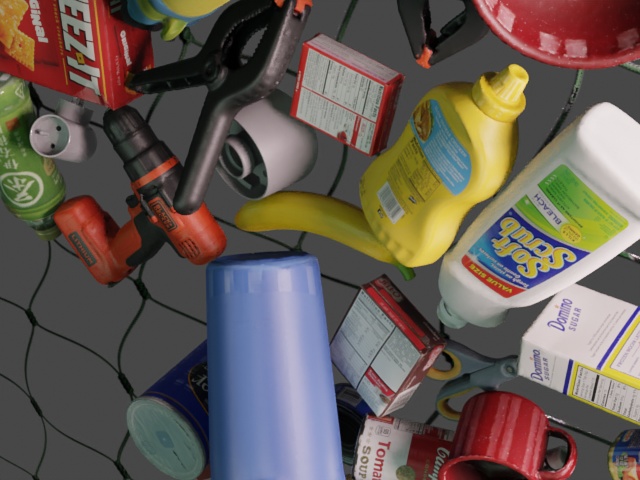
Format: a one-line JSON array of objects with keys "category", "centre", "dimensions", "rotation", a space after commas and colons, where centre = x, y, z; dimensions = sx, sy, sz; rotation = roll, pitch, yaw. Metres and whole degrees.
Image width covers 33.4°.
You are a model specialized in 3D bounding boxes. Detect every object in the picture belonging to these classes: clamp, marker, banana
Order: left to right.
[{"category": "clamp", "centre": [-0.090, -0.147, 0.930], "dimensions": [0.210, 0.036, 0.165], "rotation": [-49, 53, 23]}, {"category": "banana", "centre": [-0.004, -0.013, 0.988], "dimensions": [0.198, 0.037, 0.070], "rotation": [19, 128, 29]}, {"category": "clamp", "centre": [0.094, -0.201, 0.763], "dimensions": [0.120, 0.039, 0.172], "rotation": [32, 134, -2]}, {"category": "marker", "centre": [0.186, 0.216, 1.005], "dimensions": [0.121, 0.020, 0.020], "rotation": [-30, 97, 46]}]

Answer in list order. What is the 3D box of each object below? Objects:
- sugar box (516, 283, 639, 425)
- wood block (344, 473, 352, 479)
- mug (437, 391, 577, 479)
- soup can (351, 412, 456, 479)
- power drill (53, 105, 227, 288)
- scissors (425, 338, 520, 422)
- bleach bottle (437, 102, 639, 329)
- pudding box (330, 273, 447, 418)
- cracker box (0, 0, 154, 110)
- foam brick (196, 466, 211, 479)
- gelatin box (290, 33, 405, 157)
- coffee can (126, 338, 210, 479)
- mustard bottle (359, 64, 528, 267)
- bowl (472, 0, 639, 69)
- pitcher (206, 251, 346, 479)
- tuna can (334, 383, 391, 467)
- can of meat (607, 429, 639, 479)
[{"category": "sugar box", "centre": [0.250, 0.098, 0.818], "dimensions": [0.176, 0.093, 0.048], "rotation": [20, 129, 29]}, {"category": "wood block", "centre": [0.001, 0.331, 1.185], "dimensions": [0.207, 0.090, 0.091], "rotation": [-30, 96, 47]}, {"category": "mug", "centre": [0.169, 0.188, 0.944], "dimensions": [0.117, 0.081, 0.093], "rotation": [-6, 130, 29]}, {"category": "soup can", "centre": [0.087, 0.208, 1.024], "dimensions": [0.102, 0.068, 0.068], "rotation": [11, 128, 9]}, {"category": "power drill", "centre": [-0.202, -0.037, 1.117], "dimensions": [0.188, 0.057, 0.184], "rotation": [-23, 103, 46]}, {"category": "scissors", "centre": [0.154, 0.102, 0.955], "dimensions": [0.096, 0.016, 0.202], "rotation": [46, 136, 4]}, {"category": "bleach bottle", "centre": [0.171, 0.006, 0.842], "dimensions": [0.102, 0.068, 0.251], "rotation": [46, 139, 7]}, {"category": "pudding box", "centre": [0.059, 0.101, 1.004], "dimensions": [0.090, 0.039, 0.114], "rotation": [50, 137, 22]}, {"category": "cracker box", "centre": [-0.266, -0.232, 1.024], "dimensions": [0.214, 0.072, 0.164], "rotation": [21, 131, 26]}, {"category": "foam brick", "centre": [-0.120, 0.241, 1.248], "dimensions": [0.078, 0.052, 0.051], "rotation": [-26, 100, 47]}, {"category": "gelatin box", "centre": [0.022, -0.122, 0.897], "dimensions": [0.089, 0.030, 0.073], "rotation": [29, 132, 20]}, {"category": "coffee can", "centre": [-0.122, 0.172, 1.136], "dimensions": [0.103, 0.140, 0.103], "rotation": [21, 130, 27]}, {"category": "mustard bottle", "centre": [0.103, -0.068, 0.842], "dimensions": [0.192, 0.058, 0.096], "rotation": [-54, 53, 45]}, {"category": "bowl", "centre": [0.173, -0.192, 0.683], "dimensions": [0.162, 0.055, 0.162], "rotation": [6, 131, 6]}, {"category": "pitcher", "centre": [-0.047, 0.134, 1.029], "dimensions": [0.149, 0.144, 0.243], "rotation": [1, 96, 51]}, {"category": "tuna can", "centre": [0.032, 0.192, 1.104], "dimensions": [0.086, 0.033, 0.086], "rotation": [21, 130, 27]}, {"category": "can of meat", "centre": [0.297, 0.202, 0.879], "dimensions": [0.084, 0.057, 0.102], "rotation": [-14, 109, 46]}]
